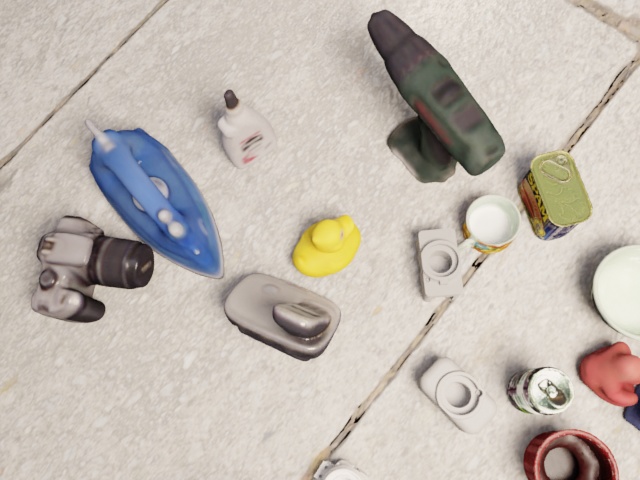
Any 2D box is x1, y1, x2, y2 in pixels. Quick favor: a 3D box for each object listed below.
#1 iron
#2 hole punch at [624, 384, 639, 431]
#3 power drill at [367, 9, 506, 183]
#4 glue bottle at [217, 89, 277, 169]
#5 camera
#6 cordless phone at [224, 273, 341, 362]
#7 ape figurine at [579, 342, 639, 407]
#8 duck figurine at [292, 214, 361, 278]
[{"bbox_3d":[-0.227,-0.057,0.787,0.119,0.141,0.258,-41,75,-6],"label":"iron"},{"bbox_3d":[0.444,0.201,0.684,0.101,0.091,0.109,34,80,13],"label":"hole punch"},{"bbox_3d":[0.140,-0.164,0.749,0.075,0.208,0.229,-38,75,-6],"label":"power drill"},{"bbox_3d":[-0.107,-0.158,0.788,0.078,0.173,0.037,-38,75,-6],"label":"glue bottle"},{"bbox_3d":[-0.310,0.042,0.788,0.136,0.101,0.143,7,75,7],"label":"camera"},{"bbox_3d":[-0.053,0.086,0.710,0.147,0.185,0.094,19,77,10],"label":"cordless phone"},{"bbox_3d":[0.367,0.161,0.701,0.076,0.092,0.078,18,77,10],"label":"ape figurine"},{"bbox_3d":[0.007,0.003,0.779,0.104,0.086,0.077,-35,74,-5],"label":"duck figurine"}]
